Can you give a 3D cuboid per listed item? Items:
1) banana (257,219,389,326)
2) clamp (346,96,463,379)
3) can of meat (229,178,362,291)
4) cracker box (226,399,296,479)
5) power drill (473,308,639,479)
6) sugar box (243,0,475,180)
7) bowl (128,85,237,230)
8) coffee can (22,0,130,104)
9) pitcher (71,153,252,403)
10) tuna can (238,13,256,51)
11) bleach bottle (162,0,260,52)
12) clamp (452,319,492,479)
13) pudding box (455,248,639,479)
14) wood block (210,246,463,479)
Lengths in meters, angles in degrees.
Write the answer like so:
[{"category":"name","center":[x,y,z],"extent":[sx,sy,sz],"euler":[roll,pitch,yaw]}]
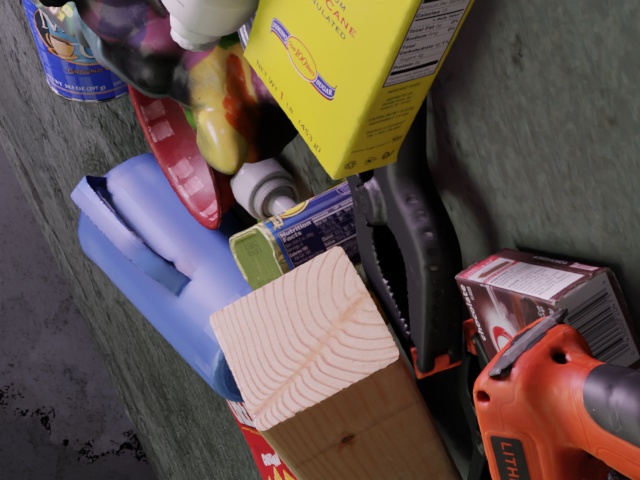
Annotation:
[{"category":"banana","center":[-0.002,0.033,0.796],"extent":[0.198,0.037,0.069],"euler":[37,161,49]},{"category":"clamp","center":[0.035,-0.029,0.596],"extent":[0.165,0.036,0.210],"euler":[-169,64,-70]},{"category":"can of meat","center":[-0.005,0.001,0.697],"extent":[0.057,0.083,0.102],"euler":[64,162,-2]},{"category":"cracker box","center":[-0.016,0.216,1.038],"extent":[0.214,0.072,0.164],"euler":[65,161,-3]},{"category":"power drill","center":[0.155,0.111,0.407],"extent":[0.188,0.057,0.184],"euler":[14,128,45]},{"category":"sugar box","center":[0.022,-0.118,0.468],"extent":[0.093,0.048,0.176],"euler":[55,148,24]},{"category":"bowl","center":[-0.098,-0.091,0.869],"extent":[0.162,0.055,0.162],"euler":[52,158,30]},{"category":"coffee can","center":[-0.204,-0.204,0.925],"extent":[0.103,0.102,0.140],"euler":[50,158,35]},{"category":"pitcher","center":[-0.115,0.030,0.954],"extent":[0.243,0.149,0.145],"euler":[43,141,39]},{"category":"tuna can","center":[-0.022,-0.140,0.589],"extent":[0.086,0.033,0.086],"euler":[175,90,-71]},{"category":"bleach bottle","center":[-0.043,-0.190,0.491],"extent":[0.102,0.068,0.251],"euler":[65,154,27]},{"category":"clamp","center":[0.115,0.122,0.612],"extent":[0.120,0.039,0.171],"euler":[37,148,50]},{"category":"pudding box","center":[0.120,0.064,0.519],"extent":[0.090,0.039,0.113],"euler":[13,127,67]},{"category":"wood block","center":[0.019,0.110,0.678],"extent":[0.090,0.091,0.206],"euler":[61,179,38]}]
